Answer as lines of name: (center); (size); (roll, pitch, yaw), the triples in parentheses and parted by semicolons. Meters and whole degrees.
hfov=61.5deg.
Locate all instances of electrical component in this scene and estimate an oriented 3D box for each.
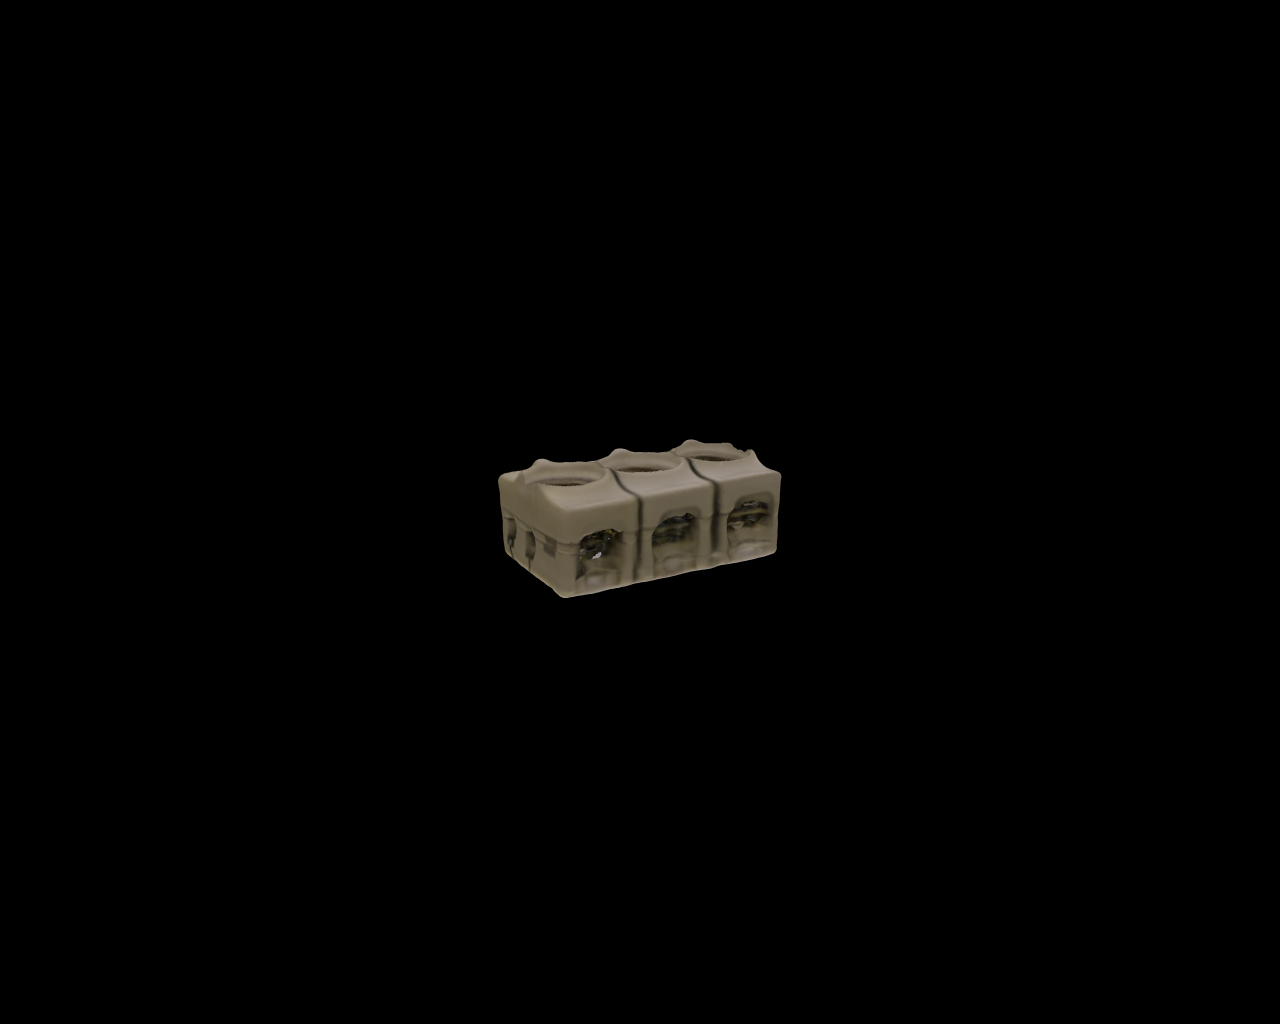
electrical component: (0.001, -0.003, 0.650); (0.150, 0.061, 0.089); (-9, 19, -29)
